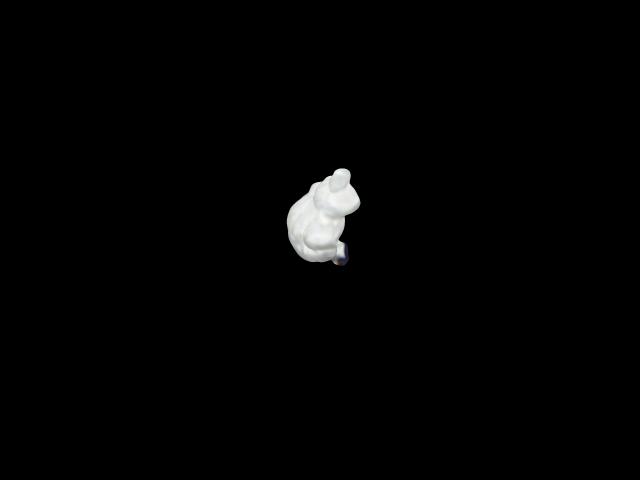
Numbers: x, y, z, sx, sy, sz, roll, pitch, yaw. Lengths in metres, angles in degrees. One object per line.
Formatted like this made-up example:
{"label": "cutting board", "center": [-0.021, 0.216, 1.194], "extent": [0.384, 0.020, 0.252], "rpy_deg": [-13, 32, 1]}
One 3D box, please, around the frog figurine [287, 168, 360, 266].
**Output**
{"label": "frog figurine", "center": [0.003, -0.043, 0.850], "extent": [0.123, 0.140, 0.156], "rpy_deg": [8, -32, 5]}
